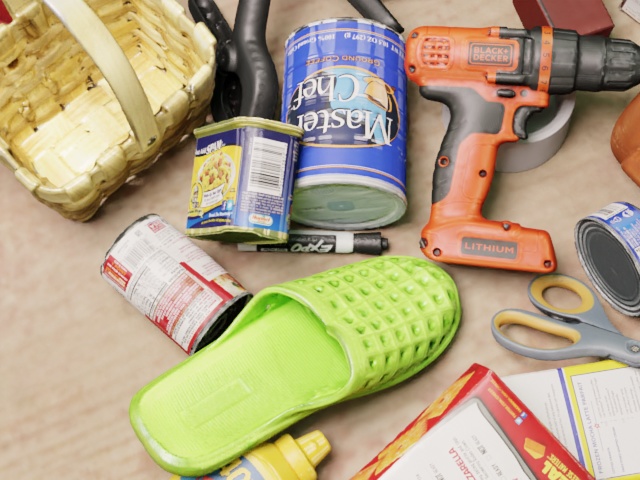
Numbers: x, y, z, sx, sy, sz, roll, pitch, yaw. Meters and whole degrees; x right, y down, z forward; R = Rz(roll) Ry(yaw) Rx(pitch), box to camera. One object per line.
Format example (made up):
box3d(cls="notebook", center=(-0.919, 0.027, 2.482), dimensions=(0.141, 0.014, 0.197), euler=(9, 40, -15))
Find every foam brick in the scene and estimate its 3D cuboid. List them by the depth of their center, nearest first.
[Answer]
box3d(cls="foam brick", center=(0.206, -0.195, 0.913), dimensions=(0.051, 0.053, 0.078), euler=(-20, 73, -7))

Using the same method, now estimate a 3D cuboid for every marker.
box3d(cls="marker", center=(-0.006, 0.001, 0.860), dimensions=(0.121, 0.020, 0.020), euler=(2, 70, 1))

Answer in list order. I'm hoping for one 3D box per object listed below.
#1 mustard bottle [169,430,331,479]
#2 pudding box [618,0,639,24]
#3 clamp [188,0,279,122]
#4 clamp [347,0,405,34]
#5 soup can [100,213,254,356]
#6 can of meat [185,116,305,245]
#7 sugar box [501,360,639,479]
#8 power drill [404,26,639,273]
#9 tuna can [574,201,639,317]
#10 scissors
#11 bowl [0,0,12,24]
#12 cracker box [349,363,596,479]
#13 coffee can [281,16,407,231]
box3d(cls="mustard bottle", center=(-0.074, 0.199, 0.770), dimensions=(0.191, 0.058, 0.096), euler=(-34, 76, -12))
box3d(cls="pudding box", center=(0.332, -0.206, 0.924), dimensions=(0.113, 0.039, 0.090), euler=(38, 75, 12))
box3d(cls="clamp", center=(-0.072, -0.152, 0.890), dimensions=(0.039, 0.120, 0.171), euler=(2, 86, -30))
box3d(cls="clamp", center=(0.003, -0.271, 0.892), dimensions=(0.210, 0.036, 0.164), euler=(21, 90, 23))
box3d(cls="soup can", center=(-0.111, 0.036, 0.823), dimensions=(0.102, 0.068, 0.068), euler=(40, 75, 13))
box3d(cls="can of meat", center=(-0.059, -0.041, 0.797), dimensions=(0.057, 0.102, 0.084), euler=(10, 83, -30))
box3d(cls="sugar box", center=(0.210, 0.140, 0.799), dimensions=(0.176, 0.048, 0.093), euler=(-9, 70, 1))
box3d(cls="power drill", center=(0.152, -0.071, 0.819), dimensions=(0.184, 0.057, 0.187), euler=(5, 91, 10))
box3d(cls="tuna can", center=(0.235, 0.014, 0.821), dimensions=(0.033, 0.086, 0.086), euler=(-28, 73, -12))
box3d(cls="scissors", center=(0.231, 0.070, 0.801), dimensions=(0.202, 0.016, 0.096), euler=(8, 44, 19))
box3d(cls="bowl", center=(-0.232, -0.236, 0.926), dimensions=(0.162, 0.055, 0.162), euler=(0, 70, 0))
box3d(cls="cracker box", center=(0.089, 0.215, 0.724), dimensions=(0.213, 0.072, 0.164), euler=(-43, 89, -1))
box3d(cls="coffee can", center=(0.019, -0.090, 0.849), dimensions=(0.103, 0.103, 0.140), euler=(2, 70, 1))
